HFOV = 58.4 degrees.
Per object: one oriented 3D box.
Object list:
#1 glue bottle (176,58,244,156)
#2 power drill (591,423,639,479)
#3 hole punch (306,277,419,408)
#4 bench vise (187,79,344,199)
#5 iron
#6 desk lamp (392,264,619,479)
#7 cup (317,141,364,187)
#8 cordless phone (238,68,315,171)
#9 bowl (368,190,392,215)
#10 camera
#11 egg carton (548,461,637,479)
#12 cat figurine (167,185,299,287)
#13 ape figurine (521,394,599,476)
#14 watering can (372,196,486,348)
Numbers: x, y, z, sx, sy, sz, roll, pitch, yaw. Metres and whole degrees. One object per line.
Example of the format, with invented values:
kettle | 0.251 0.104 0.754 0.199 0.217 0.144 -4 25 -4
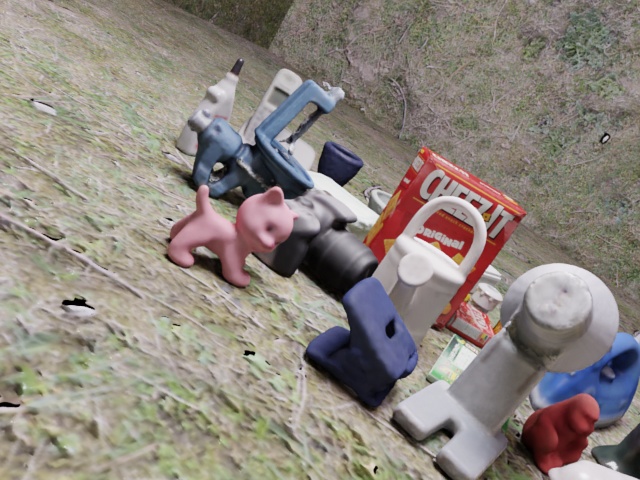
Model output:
glue bottle | -0.167 -0.216 0.926 0.037 0.173 0.078 37 19 17
power drill | 0.455 0.223 0.727 0.230 0.208 0.075 15 24 -41
hole punch | 0.057 0.101 0.592 0.101 0.091 0.109 36 18 13
bench vise | -0.071 -0.142 0.813 0.208 0.219 0.121 17 23 -39
iron | 0.410 0.191 0.848 0.259 0.141 0.118 10 28 -49
desk lamp | 0.206 0.119 0.586 0.117 0.213 0.204 40 20 25
cup | 0.034 -0.145 1.196 0.091 0.095 0.118 35 18 11
cordless phone | -0.061 -0.201 1.039 0.148 0.185 0.094 29 18 -9
bowl | 0.152 -0.023 1.098 0.168 0.074 0.167 29 18 -10
camera | 0.007 0.003 0.752 0.136 0.100 0.144 39 19 23
egg carton | 0.285 0.275 0.541 0.151 0.069 0.107 25 19 -21
cat figurine | -0.086 -0.018 0.626 0.128 0.117 0.067 23 20 -26
ape figurine | 0.281 0.215 0.655 0.078 0.092 0.076 27 18 -13
watering can | 0.130 0.038 0.709 0.101 0.194 0.173 30 18 -6
